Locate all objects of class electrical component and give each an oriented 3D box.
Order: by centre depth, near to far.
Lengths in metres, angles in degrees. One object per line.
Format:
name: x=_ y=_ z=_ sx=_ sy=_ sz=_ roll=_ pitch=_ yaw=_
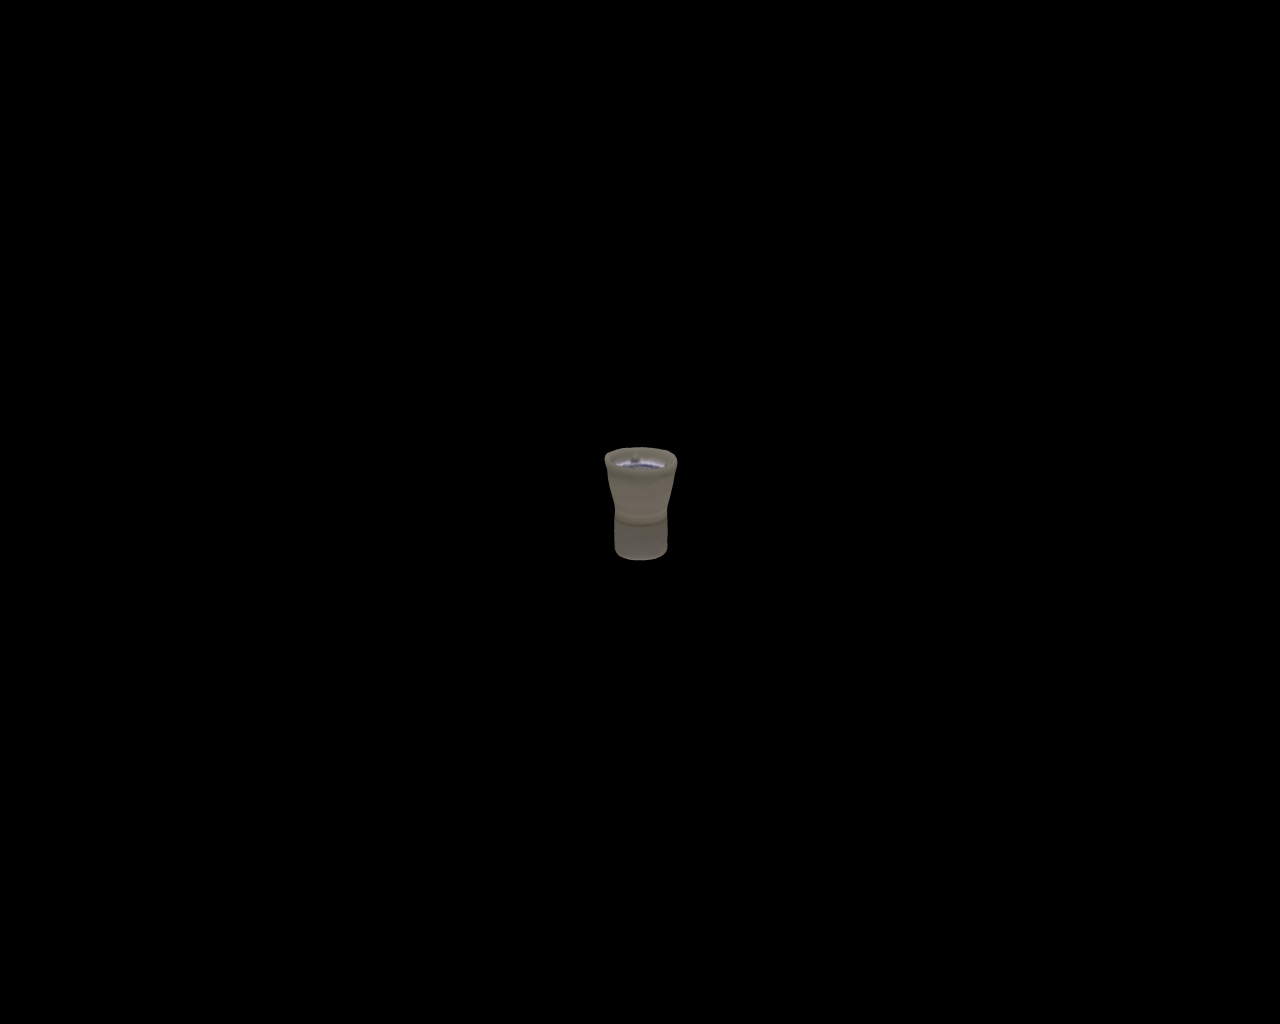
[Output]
electrical component: x=0.001 y=-0.003 z=0.650 sx=0.044 sy=0.065 sz=0.044 roll=0 pitch=20 yaw=0
